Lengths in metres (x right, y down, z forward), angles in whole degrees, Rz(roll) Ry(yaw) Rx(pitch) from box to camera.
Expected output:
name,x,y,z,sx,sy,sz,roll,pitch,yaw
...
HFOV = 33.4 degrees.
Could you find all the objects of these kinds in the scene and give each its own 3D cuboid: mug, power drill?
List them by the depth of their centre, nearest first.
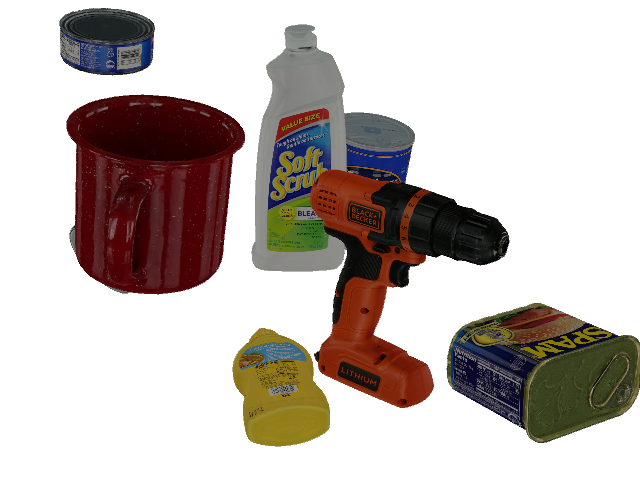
name,x,y,z,sx,sy,sz,roll,pitch,yaw
mug,-0.091,-0.019,0.567,0.093,0.081,0.117,8,28,0
power drill,0.067,0.043,0.908,0.185,0.188,0.057,20,24,35

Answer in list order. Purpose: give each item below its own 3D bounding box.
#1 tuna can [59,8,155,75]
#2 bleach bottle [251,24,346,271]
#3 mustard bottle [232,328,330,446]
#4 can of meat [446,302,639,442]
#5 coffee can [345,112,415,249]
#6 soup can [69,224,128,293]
name,x,y,z,sx,sy,sz,roll,pitch,yaw
tuna can,-0.195,-0.183,0.979,0.086,0.034,0.086,6,31,-4
bleach bottle,-0.025,-0.093,1.085,0.102,0.251,0.068,0,26,4
mustard bottle,-0.054,0.162,1.261,0.096,0.058,0.192,-8,30,-9
can of meat,0.147,0.084,0.712,0.101,0.057,0.084,-12,20,-30
coffee can,0.052,-0.071,1.294,0.102,0.140,0.103,7,28,-4
soup can,-0.135,-0.016,0.823,0.069,0.068,0.102,0,38,48
